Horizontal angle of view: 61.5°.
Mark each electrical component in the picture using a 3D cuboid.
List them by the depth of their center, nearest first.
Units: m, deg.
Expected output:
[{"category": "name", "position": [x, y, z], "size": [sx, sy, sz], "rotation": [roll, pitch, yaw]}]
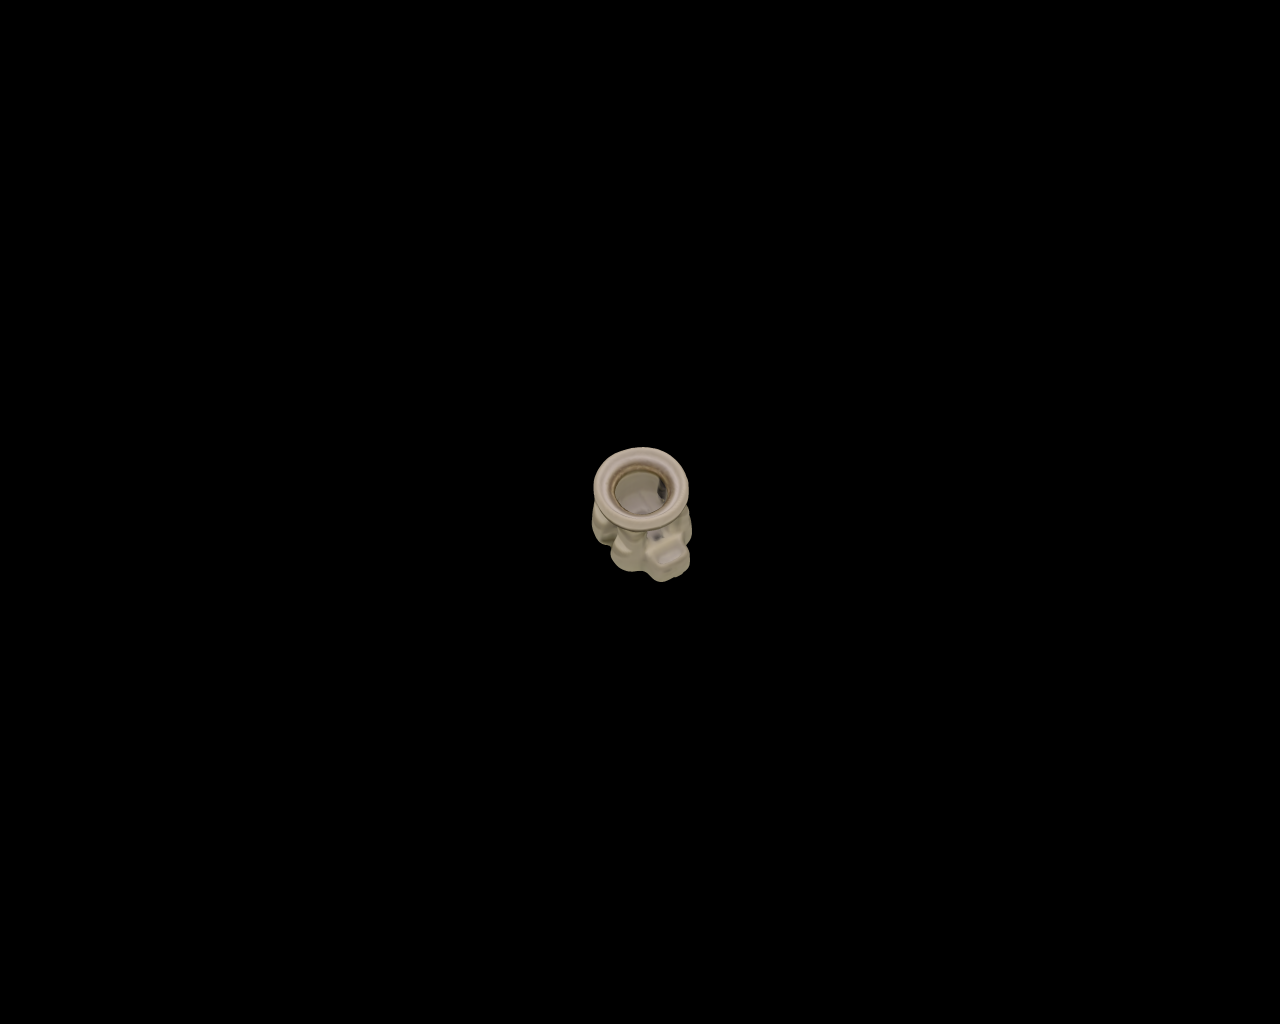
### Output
[{"category": "electrical component", "position": [0.001, -0.003, 0.650], "size": [0.058, 0.078, 0.056], "rotation": [-28, -28, -16]}]
